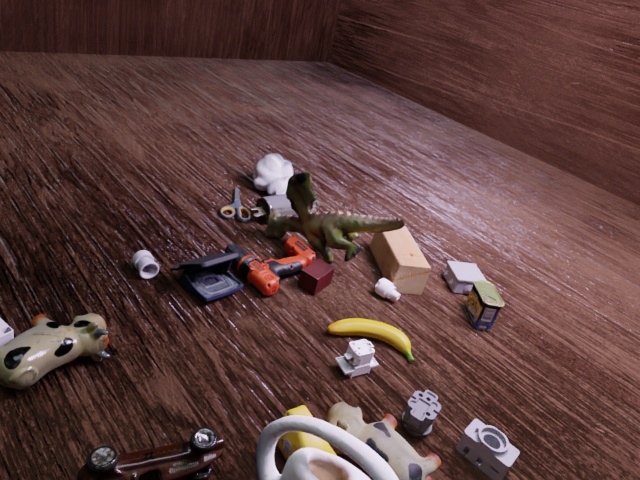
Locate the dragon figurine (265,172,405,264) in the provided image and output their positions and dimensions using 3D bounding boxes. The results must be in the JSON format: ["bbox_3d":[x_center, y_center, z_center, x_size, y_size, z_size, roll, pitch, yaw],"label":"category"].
[{"bbox_3d":[0.004,-0.066,1.303,0.241,0.405,0.125,51,45,-14],"label":"dragon figurine"}]

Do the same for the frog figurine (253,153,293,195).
[{"bbox_3d":[-0.147,-0.194,1.633,0.137,0.120,0.163,-19,40,8],"label":"frog figurine"}]

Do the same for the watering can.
[{"bbox_3d":[0.045,0.375,0.639,0.350,0.222,0.104,29,13,25],"label":"watering can"}]
